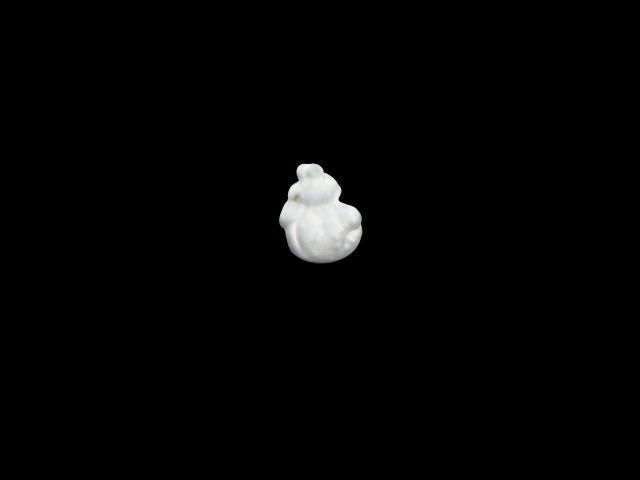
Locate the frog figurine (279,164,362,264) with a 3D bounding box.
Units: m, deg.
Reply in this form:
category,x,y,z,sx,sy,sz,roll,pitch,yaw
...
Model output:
category,x,y,z,sx,sy,sz,roll,pitch,yaw
frog figurine,0.003,-0.043,0.850,0.137,0.155,0.125,12,44,12
